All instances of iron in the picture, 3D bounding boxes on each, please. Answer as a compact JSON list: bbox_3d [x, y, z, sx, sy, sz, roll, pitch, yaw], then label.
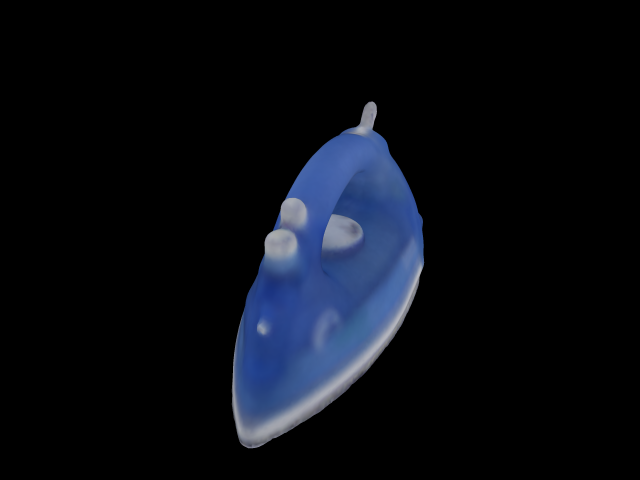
[{"bbox_3d":[0.004,0.001,0.400,0.118,0.141,0.259,9,30,17],"label":"iron"}]
